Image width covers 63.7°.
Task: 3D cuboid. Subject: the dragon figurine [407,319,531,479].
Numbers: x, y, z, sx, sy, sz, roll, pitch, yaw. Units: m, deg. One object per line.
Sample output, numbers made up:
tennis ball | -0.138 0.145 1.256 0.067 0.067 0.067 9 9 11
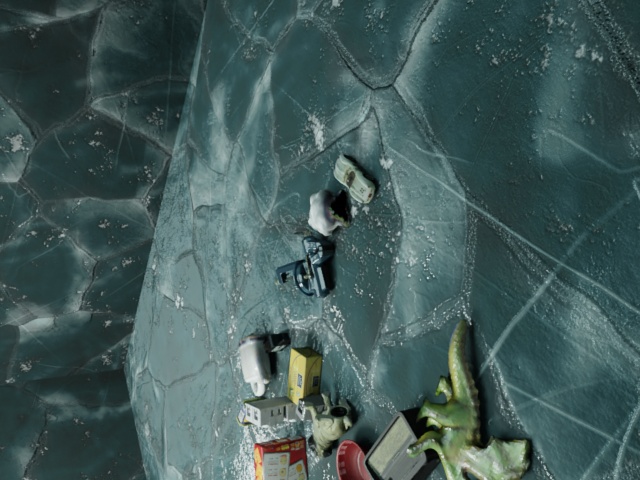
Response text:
dragon figurine | 0.330 0.402 1.093 0.245 0.122 0.407 23 100 37

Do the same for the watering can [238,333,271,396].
watering can | -0.230 0.452 1.896 0.341 0.104 0.228 122 138 -63

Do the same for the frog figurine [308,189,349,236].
frog figurine | 0.005 -0.080 1.584 0.158 0.124 0.137 -18 93 44
